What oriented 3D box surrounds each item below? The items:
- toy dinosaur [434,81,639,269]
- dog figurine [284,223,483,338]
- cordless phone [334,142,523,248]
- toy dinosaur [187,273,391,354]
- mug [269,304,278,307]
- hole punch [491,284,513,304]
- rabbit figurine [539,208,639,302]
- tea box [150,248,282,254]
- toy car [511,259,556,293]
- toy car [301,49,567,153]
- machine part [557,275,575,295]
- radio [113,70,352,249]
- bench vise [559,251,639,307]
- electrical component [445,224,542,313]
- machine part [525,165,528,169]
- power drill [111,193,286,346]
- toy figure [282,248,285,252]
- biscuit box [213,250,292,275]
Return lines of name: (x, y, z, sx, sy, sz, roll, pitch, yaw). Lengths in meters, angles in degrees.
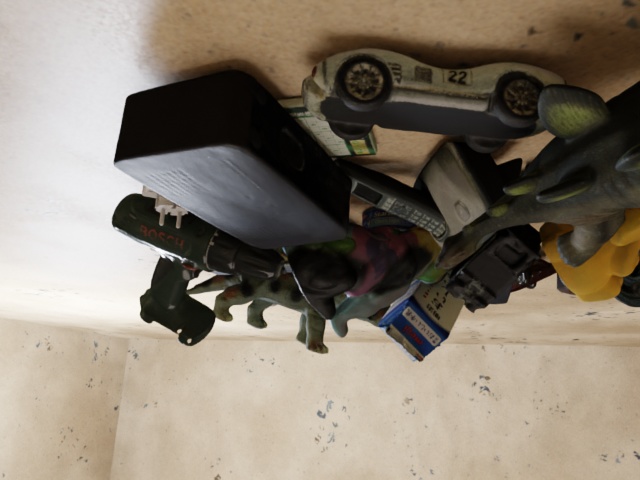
toy dinosaur: (0.274, -0.078, 0.350, 0.471, 0.105, 0.198, -29, 155, 30)
dog figurine: (0.084, 0.013, 0.669, 0.219, 0.109, 0.191, -29, 137, 5)
cordless phone: (0.101, -0.061, 0.569, 0.184, 0.088, 0.146, 22, 164, 0)
toy dinosaur: (-0.061, 0.083, 0.976, 0.405, 0.192, 0.131, 18, 172, 5)
mug: (-0.135, 0.081, 1.106, 0.110, 0.081, 0.107, -3, 153, 40)
hole punch: (0.272, 0.056, 0.921, 0.142, 0.092, 0.115, 3, 161, 12)
rabbit figurine: (0.360, -0.018, 0.645, 0.173, 0.122, 0.162, -22, 145, 27)
tea box: (-0.148, -0.010, 0.781, 0.170, 0.068, 0.098, -3, 163, 24)
toy car: (0.377, 0.064, 0.986, 0.089, 0.053, 0.202, -11, 164, -4)
toy car: (0.086, -0.109, 0.419, 0.202, 0.056, 0.073, 5, 170, -4)
machine part: (0.519, 0.065, 0.964, 0.179, 0.056, 0.179, 2, 166, 1)
radio: (-0.067, -0.062, 0.518, 0.131, 0.073, 0.229, -7, 159, 27)
bench vise: (0.468, 0.031, 0.738, 0.224, 0.129, 0.240, 6, 170, -13)
electrical component: (0.230, 0.023, 0.702, 0.115, 0.058, 0.134, -48, 174, 28)
machine part: (0.237, -0.055, 0.620, 0.084, 0.039, 0.139, 2, 165, -29)
power drill: (-0.166, 0.048, 0.703, 0.232, 0.086, 0.207, 27, 137, 7)
toy figure: (-0.001, 0.001, 0.779, 0.089, 0.082, 0.180, -2, 161, 24)
biscuit box: (-0.107, 0.022, 0.896, 0.203, 0.059, 0.062, -3, 166, 25)
